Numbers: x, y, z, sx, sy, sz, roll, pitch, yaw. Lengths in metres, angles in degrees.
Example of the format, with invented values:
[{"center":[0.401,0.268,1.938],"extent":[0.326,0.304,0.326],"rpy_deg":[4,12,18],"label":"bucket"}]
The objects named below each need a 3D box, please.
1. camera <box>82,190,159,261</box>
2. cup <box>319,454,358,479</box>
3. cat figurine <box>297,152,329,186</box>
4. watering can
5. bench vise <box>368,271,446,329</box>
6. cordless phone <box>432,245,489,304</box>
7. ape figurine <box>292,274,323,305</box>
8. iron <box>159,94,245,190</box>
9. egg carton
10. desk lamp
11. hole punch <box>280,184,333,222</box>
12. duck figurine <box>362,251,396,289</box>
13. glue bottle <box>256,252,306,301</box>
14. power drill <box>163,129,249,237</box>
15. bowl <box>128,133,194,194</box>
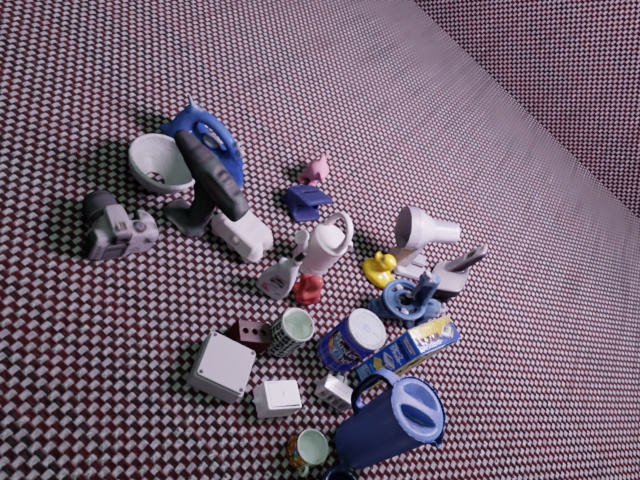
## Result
[{"center":[-0.428,-0.042,1.203],"extent":[0.144,0.100,0.136],"rpy_deg":[-12,65,-43],"label":"camera"},{"center":[0.021,0.489,1.127],"extent":[0.092,0.094,0.117],"rpy_deg":[25,45,-20],"label":"cup"},{"center":[-0.006,-0.208,1.655],"extent":[0.067,0.117,0.128],"rpy_deg":[36,42,-8],"label":"cat figurine"},{"center":[0.014,0.007,1.439],"extent":[0.173,0.193,0.101],"rpy_deg":[-22,72,-46],"label":"watering can"},{"center":[0.257,0.143,1.499],"extent":[0.208,0.219,0.121],"rpy_deg":[-3,59,-39],"label":"bench vise"},{"center":[0.412,0.090,1.689],"extent":[0.094,0.184,0.148],"rpy_deg":[39,42,-5],"label":"cordless phone"},{"center":[-0.024,0.115,1.397],"extent":[0.076,0.092,0.078],"rpy_deg":[39,42,-5],"label":"ape figurine"},{"center":[-0.271,-0.247,1.462],"extent":[0.258,0.141,0.119],"rpy_deg":[39,42,-5],"label":"iron"},{"center":[-0.189,-0.016,1.392],"extent":[0.150,0.069,0.107],"rpy_deg":[42,42,-2],"label":"egg carton"},{"center":[0.282,0.007,1.634],"extent":[0.204,0.213,0.118],"rpy_deg":[17,48,-27],"label":"desk lamp"},{"center":[-0.036,-0.114,1.575],"extent":[0.109,0.091,0.101],"rpy_deg":[-10,64,-42],"label":"hole punch"},{"center":[0.178,0.078,1.591],"extent":[0.104,0.086,0.078],"rpy_deg":[49,42,6],"label":"duck figurine"},{"center":[-0.080,0.075,1.326],"extent":[0.078,0.172,0.037],"rpy_deg":[33,43,-12],"label":"glue bottle"},{"center":[-0.274,-0.109,1.297],"extent":[0.229,0.208,0.076],"rpy_deg":[43,42,-1],"label":"power drill"},{"center":[-0.381,-0.168,1.361],"extent":[0.168,0.074,0.167],"rpy_deg":[21,46,-24],"label":"bowl"}]
